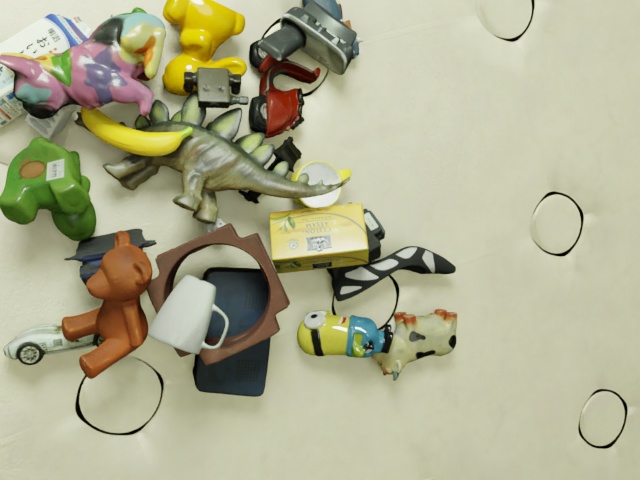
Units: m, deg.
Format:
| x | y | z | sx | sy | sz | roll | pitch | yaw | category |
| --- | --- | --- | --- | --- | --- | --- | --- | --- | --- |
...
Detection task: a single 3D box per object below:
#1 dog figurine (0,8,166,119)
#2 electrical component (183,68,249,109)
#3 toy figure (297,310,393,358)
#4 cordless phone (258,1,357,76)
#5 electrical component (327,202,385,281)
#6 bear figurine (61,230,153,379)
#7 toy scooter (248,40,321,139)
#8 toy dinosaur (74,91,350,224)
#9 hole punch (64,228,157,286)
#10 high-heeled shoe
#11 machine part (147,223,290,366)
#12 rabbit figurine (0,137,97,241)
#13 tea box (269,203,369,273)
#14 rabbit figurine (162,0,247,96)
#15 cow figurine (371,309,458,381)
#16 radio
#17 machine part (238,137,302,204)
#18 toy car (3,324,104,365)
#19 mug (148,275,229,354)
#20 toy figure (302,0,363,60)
| x | y | z | sx | sy | sz | roll | pitch | yaw | category |
| --- | --- | --- | --- | --- | --- | --- | --- | --- | --- |
| -0.353 | -0.265 | 0.797 | 0.219 | 0.109 | 0.191 | 8 | 110 | -26 | dog figurine |
| -0.174 | -0.253 | 0.890 | 0.102 | 0.045 | 0.078 | -8 | 83 | -15 | electrical component |
| 0.046 | 0.185 | 1.026 | 0.180 | 0.082 | 0.089 | 10 | 81 | 4 | toy figure |
| -0.021 | -0.336 | 0.945 | 0.146 | 0.088 | 0.184 | 36 | 39 | -4 | cordless phone |
| 0.055 | -0.003 | 1.028 | 0.134 | 0.058 | 0.115 | -26 | 66 | -10 | electrical component |
| -0.314 | 0.093 | 0.802 | 0.132 | 0.195 | 0.120 | -23 | 56 | -33 | bear figurine |
| -0.063 | -0.277 | 0.997 | 0.135 | 0.075 | 0.183 | 1 | 88 | -20 | toy scooter |
| -0.190 | -0.136 | 0.917 | 0.472 | 0.105 | 0.198 | 23 | 82 | -1 | toy dinosaur |
| -0.344 | 0.040 | 0.905 | 0.142 | 0.116 | 0.092 | -10 | 104 | -17 | hole punch |
| 0.150 | 0.079 | 1.076 | 0.249 | 0.086 | 0.145 | 17 | 83 | -9 | high-heeled shoe |
| -0.168 | 0.089 | 0.900 | 0.201 | 0.087 | 0.201 | -25 | 94 | -5 | machine part |
| -0.424 | -0.069 | 0.862 | 0.121 | 0.170 | 0.159 | -21 | 60 | -11 | rabbit figurine |
| -0.002 | -0.003 | 0.962 | 0.170 | 0.068 | 0.098 | -7 | 63 | 0 | tea box |
| -0.211 | -0.330 | 0.941 | 0.162 | 0.122 | 0.173 | 20 | 101 | -27 | rabbit figurine |
| 0.188 | 0.211 | 1.099 | 0.195 | 0.085 | 0.127 | -4 | 88 | -18 | cow figurine |
| -0.158 | 0.165 | 0.990 | 0.131 | 0.073 | 0.229 | 6 | 89 | -17 | radio |
| -0.089 | -0.125 | 0.995 | 0.039 | 0.084 | 0.139 | 42 | 86 | 17 | machine part |
| -0.419 | 0.162 | 0.904 | 0.202 | 0.073 | 0.056 | -8 | 99 | -17 | toy car |
| -0.190 | 0.113 | 0.814 | 0.110 | 0.080 | 0.107 | 19 | 80 | 5 | mug |
| 0.026 | -0.414 | 1.025 | 0.154 | 0.064 | 0.058 | 52 | 40 | -18 | toy figure |
